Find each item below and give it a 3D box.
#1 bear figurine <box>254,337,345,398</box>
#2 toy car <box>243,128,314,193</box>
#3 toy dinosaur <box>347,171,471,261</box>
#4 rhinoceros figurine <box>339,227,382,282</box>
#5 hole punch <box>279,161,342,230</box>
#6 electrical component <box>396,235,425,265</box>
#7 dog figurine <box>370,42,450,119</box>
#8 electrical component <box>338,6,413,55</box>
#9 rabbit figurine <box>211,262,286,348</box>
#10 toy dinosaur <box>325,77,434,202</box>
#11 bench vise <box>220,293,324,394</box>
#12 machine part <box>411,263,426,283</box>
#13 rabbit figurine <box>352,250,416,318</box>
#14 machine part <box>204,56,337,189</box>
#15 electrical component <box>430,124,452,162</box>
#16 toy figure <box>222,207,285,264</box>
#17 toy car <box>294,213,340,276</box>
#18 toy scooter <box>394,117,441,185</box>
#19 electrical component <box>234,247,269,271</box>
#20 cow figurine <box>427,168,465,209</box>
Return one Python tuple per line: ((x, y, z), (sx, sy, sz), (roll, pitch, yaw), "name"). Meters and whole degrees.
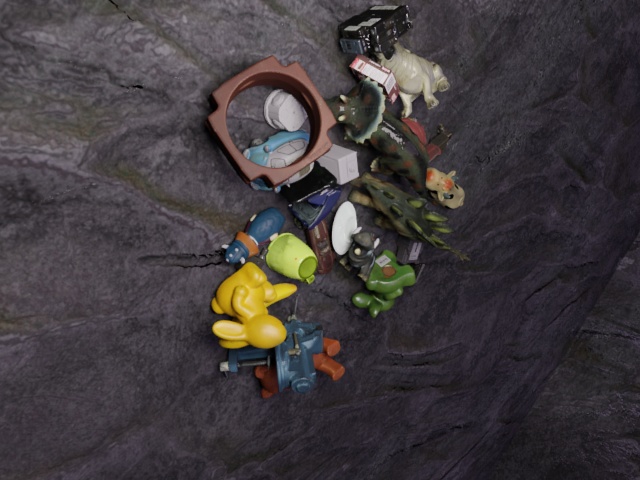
((-0.053, 0.316, 1.316), (0.196, 0.132, 0.120), (-30, 123, -37), "bear figurine")
((-0.067, -0.157, 1.086), (0.162, 0.103, 0.109), (-29, 128, -28), "toy car")
((0.225, -0.051, 1.341), (0.471, 0.199, 0.105), (26, 94, -45), "toy dinosaur")
((0.106, 0.034, 1.313), (0.112, 0.073, 0.190), (-52, 164, -10), "rhinoceros figurine")
((-0.020, -0.096, 1.144), (0.116, 0.142, 0.092), (-32, 128, -10), "hole punch")
((0.256, 0.007, 1.507), (0.075, 0.048, 0.119), (4, 109, -44), "electrical component")
((0.202, -0.403, 1.230), (0.190, 0.121, 0.172), (53, 37, -26), "dog figurine")
((0.106, -0.429, 1.104), (0.134, 0.115, 0.058), (-39, 128, -21), "electrical component")
((-0.144, 0.155, 1.104), (0.162, 0.173, 0.121), (-31, 151, -18), "rabbit figurine")
((0.159, -0.206, 1.168), (0.404, 0.192, 0.131), (36, 95, -19), "toy dinosaur")
((-0.107, 0.255, 1.225), (0.241, 0.224, 0.128), (-6, 137, -6), "bench vise")
((0.249, 0.096, 1.545), (0.139, 0.039, 0.084), (7, 120, -45), "machine part")
((0.172, 0.142, 1.448), (0.159, 0.121, 0.170), (-40, 147, -30), "rabbit figurine")
((-0.090, -0.210, 0.980), (0.201, 0.087, 0.201), (-36, 98, -13), "machine part")
((0.309, -0.258, 1.431), (0.102, 0.045, 0.078), (-42, 161, -16), "electrical component")
((-0.138, -0.004, 1.123), (0.154, 0.064, 0.057), (-45, 142, -18), "toy figure")
((-0.003, -0.004, 1.258), (0.089, 0.053, 0.201), (-30, 129, -26), "toy car")
((0.240, -0.233, 1.340), (0.135, 0.075, 0.183), (-25, 128, -12), "toy scooter")
((-0.151, 0.053, 1.168), (0.063, 0.021, 0.094), (31, 87, -47), "electrical component")
((0.330, -0.137, 1.447), (0.194, 0.127, 0.085), (26, 88, -49), "cow figurine")
